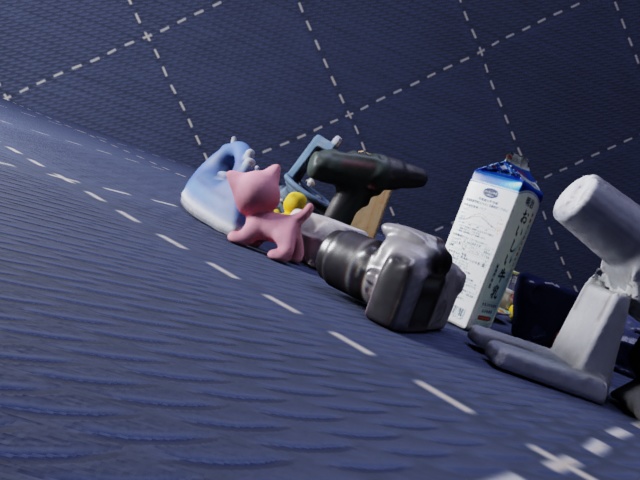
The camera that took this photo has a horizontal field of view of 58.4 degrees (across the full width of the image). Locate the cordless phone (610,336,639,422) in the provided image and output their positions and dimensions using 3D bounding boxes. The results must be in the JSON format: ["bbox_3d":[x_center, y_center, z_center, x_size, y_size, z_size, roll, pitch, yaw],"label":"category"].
[{"bbox_3d":[0.371,0.100,0.545,0.094,0.185,0.147,20,5,-1],"label":"cordless phone"}]

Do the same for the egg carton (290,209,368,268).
[{"bbox_3d":[0.008,0.003,0.849,0.107,0.069,0.151,22,5,23],"label":"egg carton"}]

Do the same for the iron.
[{"bbox_3d":[-0.137,-0.093,0.908,0.119,0.141,0.257,18,5,-23],"label":"iron"}]

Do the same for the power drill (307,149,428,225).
[{"bbox_3d":[0.072,-0.068,1.072,0.230,0.208,0.075,18,5,-18],"label":"power drill"}]

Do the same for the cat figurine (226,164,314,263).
[{"bbox_3d":[-0.069,-0.043,0.763,0.127,0.118,0.067,21,5,16],"label":"cat figurine"}]

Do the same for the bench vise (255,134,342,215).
[{"bbox_3d":[-0.052,-0.128,1.177,0.207,0.220,0.121,20,5,1],"label":"bench vise"}]

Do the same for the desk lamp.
[{"bbox_3d":[0.294,0.053,0.595,0.203,0.213,0.118,19,5,-7],"label":"desk lamp"}]

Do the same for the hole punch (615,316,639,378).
[{"bbox_3d":[0.500,0.168,0.881,0.108,0.091,0.101,21,5,15],"label":"hole punch"}]

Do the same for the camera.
[{"bbox_3d":[0.076,0.030,0.634,0.136,0.101,0.144,23,6,33],"label":"camera"}]

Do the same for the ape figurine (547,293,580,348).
[{"bbox_3d":[0.369,0.121,0.863,0.076,0.092,0.078,21,5,9],"label":"ape figurine"}]

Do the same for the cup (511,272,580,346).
[{"bbox_3d":[0.304,0.101,0.807,0.091,0.095,0.118,24,6,42],"label":"cup"}]

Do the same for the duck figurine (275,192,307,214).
[{"bbox_3d":[-0.057,-0.051,1.089,0.077,0.086,0.105,23,6,31],"label":"duck figurine"}]
